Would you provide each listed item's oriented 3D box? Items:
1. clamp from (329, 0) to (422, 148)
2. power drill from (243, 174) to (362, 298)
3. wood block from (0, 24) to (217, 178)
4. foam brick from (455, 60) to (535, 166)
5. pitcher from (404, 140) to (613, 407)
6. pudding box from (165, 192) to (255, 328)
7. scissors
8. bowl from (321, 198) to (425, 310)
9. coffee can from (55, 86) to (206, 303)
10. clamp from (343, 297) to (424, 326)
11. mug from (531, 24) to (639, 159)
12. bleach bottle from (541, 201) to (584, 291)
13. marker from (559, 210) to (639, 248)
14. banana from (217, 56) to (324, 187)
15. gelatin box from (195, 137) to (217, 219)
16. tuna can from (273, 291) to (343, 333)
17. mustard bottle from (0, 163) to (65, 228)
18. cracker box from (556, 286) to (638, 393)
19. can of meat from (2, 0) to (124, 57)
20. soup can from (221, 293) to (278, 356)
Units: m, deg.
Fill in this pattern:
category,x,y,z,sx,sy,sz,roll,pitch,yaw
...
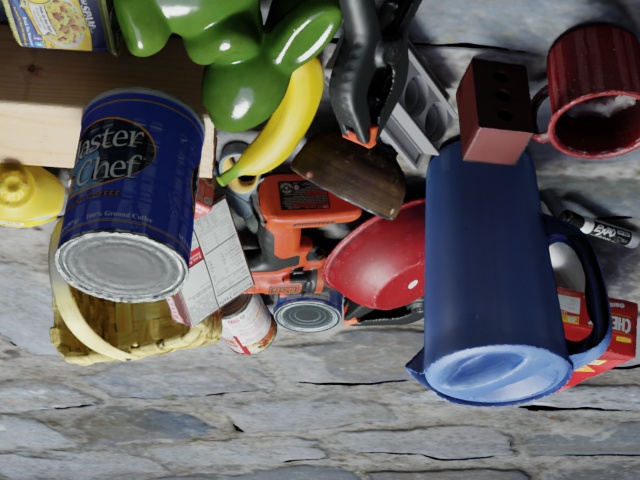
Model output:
category,x,y,z,sx,sy,sz,roll,pitch,yaw
clamp,0.049,-0.157,0.817,0.120,0.039,0.171,-25,136,-34
power drill,-0.008,0.001,1.146,0.184,0.057,0.188,-4,149,-13
wood block,-0.192,-0.121,0.931,0.206,0.091,0.090,4,148,-4
foam brick,0.154,-0.112,0.944,0.053,0.078,0.051,5,147,-9
pitcher,0.169,0.025,1.008,0.149,0.243,0.145,15,146,-21
pudding box,-0.122,0.019,1.085,0.039,0.089,0.113,15,130,44
scissors,-0.100,-0.039,1.133,0.096,0.016,0.202,4,148,-1
bowl,0.085,0.026,1.133,0.162,0.055,0.162,-23,153,-12
coffee can,-0.148,-0.036,0.847,0.103,0.140,0.103,2,147,1
clamp,0.128,0.070,1.283,0.210,0.036,0.164,-20,144,31
mug,0.229,-0.124,0.917,0.117,0.081,0.093,-27,139,37
bleach bottle,0.246,0.043,1.210,0.103,0.068,0.250,-11,149,23
marker,0.298,-0.012,1.140,0.120,0.020,0.020,14,147,-35
banana,-0.032,-0.114,0.968,0.037,0.069,0.198,46,139,12
gelatin box,-0.135,-0.073,1.009,0.073,0.089,0.030,27,140,-35
tuna can,-0.015,0.081,1.308,0.086,0.033,0.086,1,148,1
mustard bottle,-0.293,-0.045,1.016,0.096,0.058,0.192,11,175,-16
cracker box,0.236,0.113,1.207,0.164,0.072,0.214,12,159,-7
can of meat,-0.202,-0.195,0.844,0.084,0.057,0.102,4,148,1
soup can,-0.098,0.089,1.291,0.068,0.068,0.102,-7,147,13
